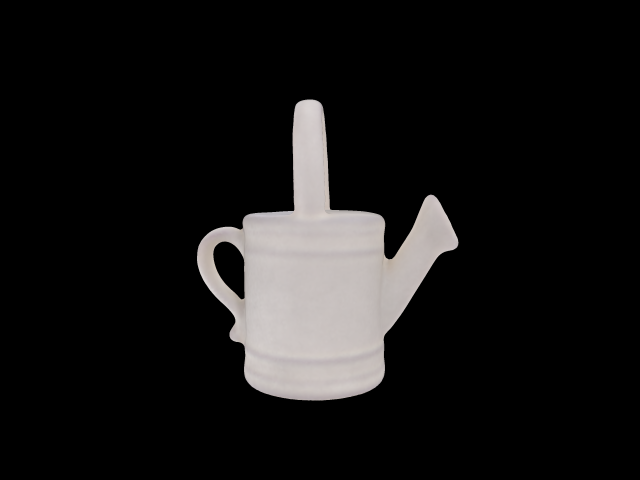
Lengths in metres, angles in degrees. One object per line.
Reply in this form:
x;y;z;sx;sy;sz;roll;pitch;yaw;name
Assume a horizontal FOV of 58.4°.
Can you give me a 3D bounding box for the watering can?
0.004;0.001;0.402;0.173;0.194;0.100;-1;5;-17;watering can
